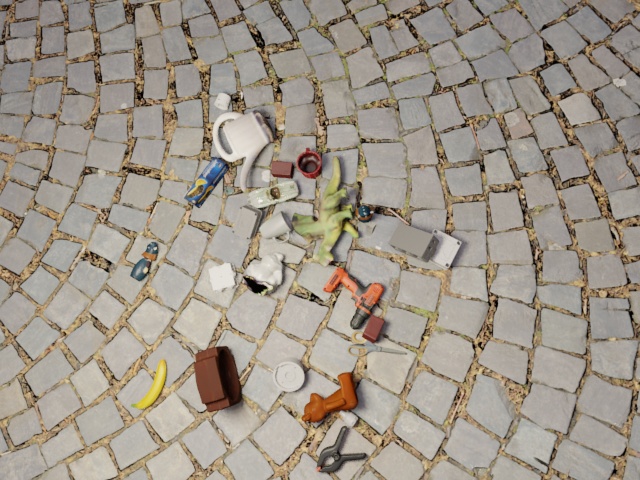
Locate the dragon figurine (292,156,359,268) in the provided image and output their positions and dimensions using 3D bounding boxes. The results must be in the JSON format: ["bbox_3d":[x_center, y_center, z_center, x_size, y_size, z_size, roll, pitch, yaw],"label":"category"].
[{"bbox_3d":[0.006,-0.095,1.889,0.242,0.120,0.417,-17,67,10],"label":"dragon figurine"}]

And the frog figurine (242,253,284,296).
[{"bbox_3d":[-0.198,0.117,1.868,0.137,0.120,0.163,9,43,16],"label":"frog figurine"}]

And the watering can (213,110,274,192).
[{"bbox_3d":[-0.277,-0.363,1.968,0.224,0.102,0.353,-28,69,-1],"label":"watering can"}]
